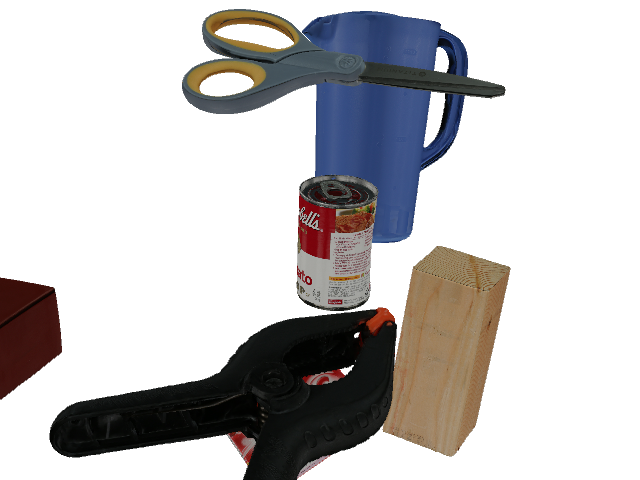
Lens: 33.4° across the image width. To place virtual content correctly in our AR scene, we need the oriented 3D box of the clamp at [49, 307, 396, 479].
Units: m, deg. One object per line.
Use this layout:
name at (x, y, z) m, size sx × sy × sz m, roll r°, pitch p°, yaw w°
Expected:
clamp at (-0.019, 0.083, 0.475) m, size 0.171 × 0.039 × 0.120 m, roll -24°, pitch 49°, yaw -30°

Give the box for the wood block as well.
wood block at (0.142, 0.124, 1.207) m, size 0.090 × 0.206 × 0.090 m, roll 17°, pitch 23°, yaw 21°

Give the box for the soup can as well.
soup can at (0.014, 0.002, 0.932) m, size 0.068 × 0.102 × 0.068 m, roll 2°, pitch 26°, yaw -1°

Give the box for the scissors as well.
scissors at (0.000, -0.094, 0.648) m, size 0.202 × 0.096 × 0.016 m, roll 25°, pitch -31°, yaw 26°

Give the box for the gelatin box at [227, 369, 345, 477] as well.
gelatin box at (-0.020, 0.118, 0.729) m, size 0.089 × 0.073 × 0.030 m, roll -33°, pitch -30°, yaw -12°

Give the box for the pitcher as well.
pitcher at (0.065, -0.123, 1.159) m, size 0.149 × 0.243 × 0.144 m, roll 8°, pitch 9°, yaw 25°

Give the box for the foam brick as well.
foam brick at (-0.221, 0.066, 0.722) m, size 0.053 × 0.051 × 0.078 m, roll 10°, pitch 28°, yaw 25°
